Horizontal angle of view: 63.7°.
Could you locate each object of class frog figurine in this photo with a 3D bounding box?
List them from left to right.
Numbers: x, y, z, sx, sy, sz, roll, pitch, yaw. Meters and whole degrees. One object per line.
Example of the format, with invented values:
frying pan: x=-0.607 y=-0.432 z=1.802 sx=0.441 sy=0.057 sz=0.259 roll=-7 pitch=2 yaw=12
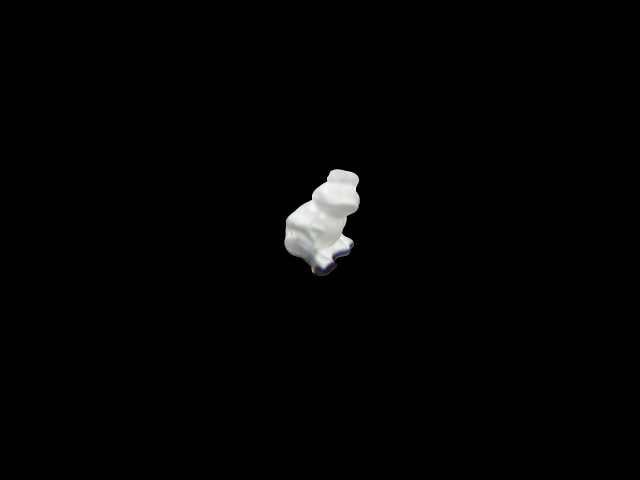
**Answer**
frog figurine: x=0.003 y=-0.043 z=0.850 sx=0.139 sy=0.156 sz=0.124 roll=-22 pitch=34 yaw=-35
